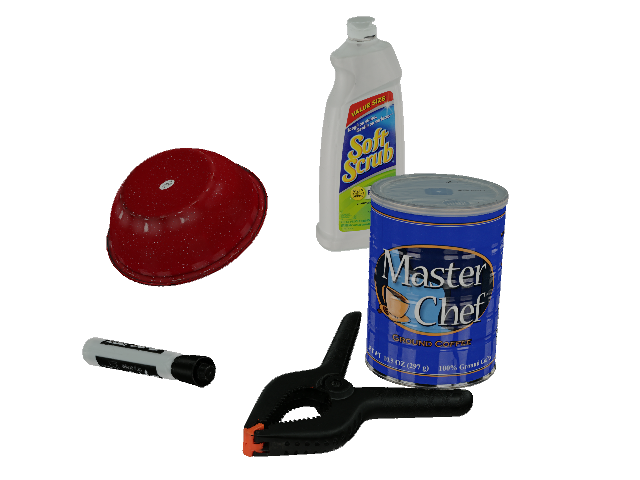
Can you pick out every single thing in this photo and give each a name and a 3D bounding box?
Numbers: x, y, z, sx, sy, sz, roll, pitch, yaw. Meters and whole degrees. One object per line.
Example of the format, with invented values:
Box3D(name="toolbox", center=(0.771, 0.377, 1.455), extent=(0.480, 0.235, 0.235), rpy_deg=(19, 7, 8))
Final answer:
Box3D(name="bleach bottle", center=(0.040, -0.116, 1.166), extent=(0.102, 0.251, 0.068), rpy_deg=(-8, 25, -10))
Box3D(name="clamp", center=(0.023, 0.144, 0.958), extent=(0.165, 0.036, 0.209), rpy_deg=(28, 39, 34))
Box3D(name="marker", center=(-0.109, 0.077, 0.676), extent=(0.121, 0.020, 0.020), rpy_deg=(3, 2, 44))
Box3D(name="bowl", center=(-0.134, -0.035, 0.993), extent=(0.162, 0.162, 0.055), rpy_deg=(0, -41, 20))
Box3D(name="coffee can", center=(0.087, 0.028, 0.813), extent=(0.103, 0.140, 0.103), rpy_deg=(1, 17, 0))
